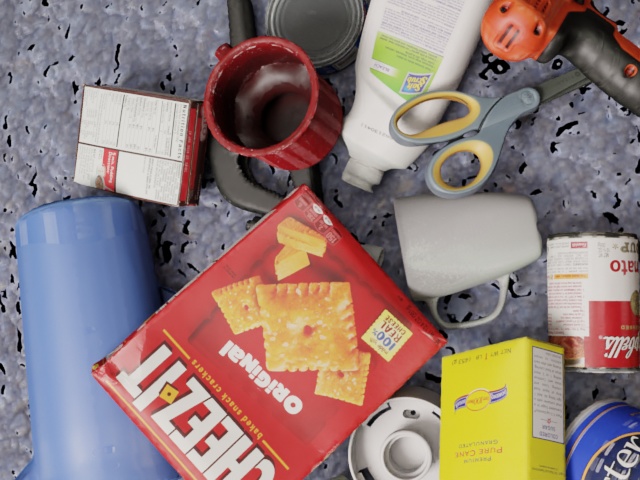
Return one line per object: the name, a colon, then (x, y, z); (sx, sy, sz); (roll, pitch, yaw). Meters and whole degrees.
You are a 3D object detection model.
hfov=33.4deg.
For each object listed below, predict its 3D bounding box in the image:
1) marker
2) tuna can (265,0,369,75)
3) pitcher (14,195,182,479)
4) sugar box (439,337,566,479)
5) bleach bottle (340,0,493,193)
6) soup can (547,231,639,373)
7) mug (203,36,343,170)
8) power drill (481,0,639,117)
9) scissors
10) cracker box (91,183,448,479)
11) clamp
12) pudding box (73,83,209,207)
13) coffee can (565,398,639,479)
marker: (-0.006, 0.001, 0.888); (0.121, 0.020, 0.020); (14, 91, 18)
tuna can: (-0.001, -0.182, 0.891); (0.086, 0.033, 0.086); (-1, 86, 17)
pitcher: (-0.173, 0.090, 0.887); (0.145, 0.149, 0.243); (-17, 78, 30)
sugar box: (0.127, 0.164, 0.753); (0.094, 0.048, 0.176); (-25, 53, 52)
bleach bottle: (0.072, -0.161, 0.854); (0.103, 0.068, 0.251); (25, 96, 18)
soup can: (0.203, 0.047, 0.796); (0.069, 0.068, 0.102); (-1, 86, 17)
mug: (-0.039, -0.109, 0.833); (0.093, 0.081, 0.117); (-47, 69, 7)
power drill: (0.217, -0.146, 0.778); (0.187, 0.184, 0.057); (34, 135, 3)
scissors: (0.154, -0.087, 0.811); (0.201, 0.016, 0.096); (-9, 73, -3)
cracker box: (-0.038, 0.087, 0.803); (0.213, 0.072, 0.164); (-42, 93, -9)
clamp: (-0.076, -0.087, 0.907); (0.165, 0.036, 0.210); (-38, 75, 15)
pudding box: (-0.150, -0.081, 0.899); (0.114, 0.039, 0.090); (12, 99, 22)
coffee can: (0.241, 0.180, 0.727); (0.141, 0.102, 0.103); (22, 93, 50)
